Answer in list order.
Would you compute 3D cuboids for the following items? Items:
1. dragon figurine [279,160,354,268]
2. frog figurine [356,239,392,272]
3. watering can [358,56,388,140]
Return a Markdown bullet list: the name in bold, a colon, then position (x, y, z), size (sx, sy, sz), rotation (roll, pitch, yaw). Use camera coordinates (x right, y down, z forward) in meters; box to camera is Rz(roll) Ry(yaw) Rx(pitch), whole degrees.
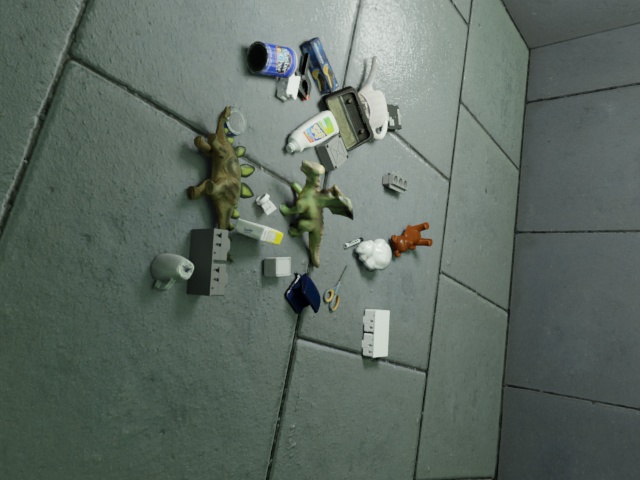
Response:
- **dragon figurine**: position (0.005, -0.089, 1.768), size (0.124, 0.241, 0.404), rotation (-45, 119, -47)
- **frog figurine**: position (0.222, 0.051, 2.106), size (0.139, 0.124, 0.156), rotation (-54, 141, -12)
- **watering can**: position (0.201, -0.580, 2.128), size (0.227, 0.104, 0.345), rotation (-22, 106, -48)
